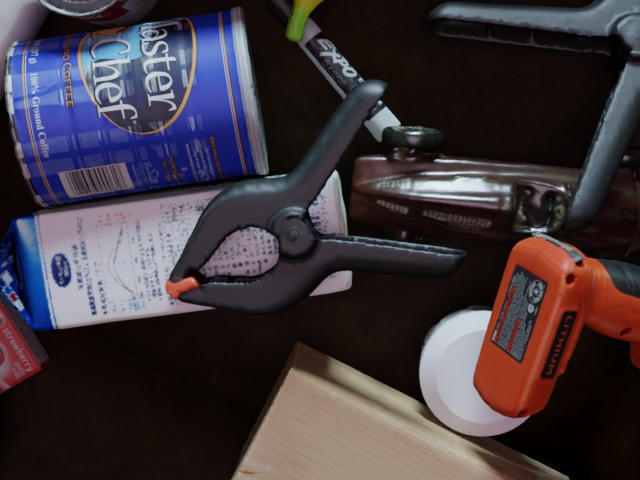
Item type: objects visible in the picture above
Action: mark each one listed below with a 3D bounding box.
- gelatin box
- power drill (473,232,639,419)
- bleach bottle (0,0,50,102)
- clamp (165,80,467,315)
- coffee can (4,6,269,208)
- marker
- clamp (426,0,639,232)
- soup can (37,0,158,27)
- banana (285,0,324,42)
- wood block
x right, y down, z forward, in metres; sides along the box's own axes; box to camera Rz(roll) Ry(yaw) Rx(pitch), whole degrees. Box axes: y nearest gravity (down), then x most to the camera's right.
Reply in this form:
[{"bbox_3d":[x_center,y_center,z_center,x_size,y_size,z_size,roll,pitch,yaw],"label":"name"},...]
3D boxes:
[{"bbox_3d":[-0.236,0.064,0.715,0.073,0.030,0.089,-29,96,5],"label":"gelatin box"},{"bbox_3d":[0.190,0.076,0.659,0.187,0.057,0.184,8,102,-26],"label":"power drill"},{"bbox_3d":[-0.276,-0.072,0.683,0.102,0.068,0.251,33,99,-6],"label":"bleach bottle"},{"bbox_3d":[-0.004,0.001,0.616,0.171,0.039,0.120,-33,88,10],"label":"clamp"},{"bbox_3d":[-0.108,-0.080,0.651,0.140,0.103,0.103,-9,97,0],"label":"coffee can"},{"bbox_3d":[0.007,-0.115,0.689,0.020,0.020,0.121,-40,95,6],"label":"marker"},{"bbox_3d":[0.191,-0.107,0.653,0.210,0.036,0.164,-22,75,-6],"label":"clamp"},{"bbox_3d":[-0.135,-0.166,0.646,0.068,0.102,0.068,0,97,2],"label":"soup can"},{"bbox_3d":[0.065,-0.182,0.669,0.198,0.037,0.069,-15,106,0],"label":"banana"},{"bbox_3d":[0.055,0.158,0.687,0.206,0.090,0.091,27,97,-1],"label":"wood block"}]
